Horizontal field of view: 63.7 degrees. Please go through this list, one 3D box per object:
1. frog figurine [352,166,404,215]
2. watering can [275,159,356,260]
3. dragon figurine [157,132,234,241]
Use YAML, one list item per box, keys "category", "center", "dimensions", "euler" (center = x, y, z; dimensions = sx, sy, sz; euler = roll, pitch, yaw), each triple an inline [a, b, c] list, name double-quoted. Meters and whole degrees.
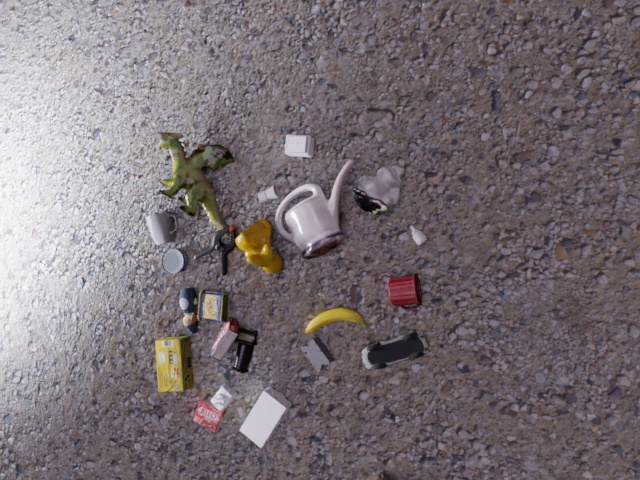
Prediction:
- category: "frog figurine"
  center: [0.181, -0.158, 1.552]
  dimensions: [0.138, 0.120, 0.162]
  euler: [22, 57, 24]
- category: "watering can"
  center: [0.005, -0.079, 1.564]
  dimensions: [0.343, 0.104, 0.226]
  euler: [-31, 78, 29]
- category: "dragon figurine"
  center: [-0.387, -0.208, 1.711]
  dimensions: [0.410, 0.122, 0.243]
  euler: [37, 91, -1]
